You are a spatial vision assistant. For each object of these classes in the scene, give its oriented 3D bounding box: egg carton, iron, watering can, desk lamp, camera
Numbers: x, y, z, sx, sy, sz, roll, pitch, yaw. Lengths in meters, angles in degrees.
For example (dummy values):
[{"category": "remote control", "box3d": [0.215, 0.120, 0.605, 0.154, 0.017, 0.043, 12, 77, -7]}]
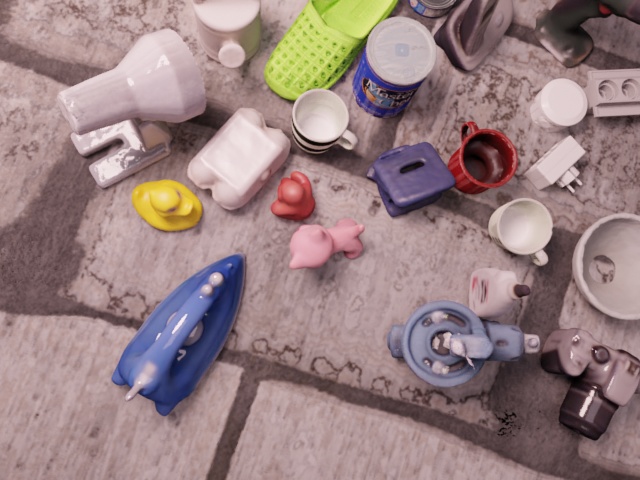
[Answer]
[{"category": "egg carton", "box3d": [-0.121, -0.124, 0.874, 0.107, 0.069, 0.150, 39, 80, 0]}, {"category": "iron", "box3d": [-0.184, 0.116, 0.798, 0.118, 0.141, 0.258, 33, 80, -1]}, {"category": "watering can", "box3d": [-0.133, -0.339, 0.839, 0.101, 0.194, 0.173, -27, 86, -9]}, {"category": "desk lamp", "box3d": [-0.259, -0.177, 0.793, 0.203, 0.213, 0.118, -32, 86, -9]}, {"category": "camera", "box3d": [0.410, 0.223, 0.871, 0.143, 0.100, 0.137, 31, 80, -1]}]

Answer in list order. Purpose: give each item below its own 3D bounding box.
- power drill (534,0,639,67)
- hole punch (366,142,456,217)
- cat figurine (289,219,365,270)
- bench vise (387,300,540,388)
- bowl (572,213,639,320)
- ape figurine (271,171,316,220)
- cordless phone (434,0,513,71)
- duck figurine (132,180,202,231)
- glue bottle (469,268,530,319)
[{"category": "power drill", "box3d": [0.437, -0.362, 0.899, 0.229, 0.208, 0.076, 44, 80, 1]}, {"category": "hole punch", "box3d": [0.139, -0.100, 0.889, 0.109, 0.091, 0.101, -22, 85, -9]}, {"category": "cat figurine", "box3d": [0.008, 0.003, 0.847, 0.128, 0.117, 0.067, -18, 84, -8]}, {"category": "bench vise", "box3d": [0.213, 0.134, 0.800, 0.207, 0.219, 0.121, -16, 84, -8]}, {"category": "bowl", "box3d": [0.471, 0.045, 0.915, 0.167, 0.074, 0.167, 1, 82, -6]}, {"category": "ape figurine", "box3d": [-0.041, -0.067, 0.864, 0.078, 0.092, 0.076, -38, 88, -10]}, {"category": "cordless phone", "box3d": [0.263, -0.363, 0.891, 0.094, 0.185, 0.148, 37, 80, 0]}, {"category": "duck figurine", "box3d": [-0.229, -0.057, 0.845, 0.104, 0.086, 0.077, 18, 81, -3]}, {"category": "glue bottle", "box3d": [0.264, 0.076, 0.838, 0.037, 0.173, 0.078, 2, 82, -6]}]
